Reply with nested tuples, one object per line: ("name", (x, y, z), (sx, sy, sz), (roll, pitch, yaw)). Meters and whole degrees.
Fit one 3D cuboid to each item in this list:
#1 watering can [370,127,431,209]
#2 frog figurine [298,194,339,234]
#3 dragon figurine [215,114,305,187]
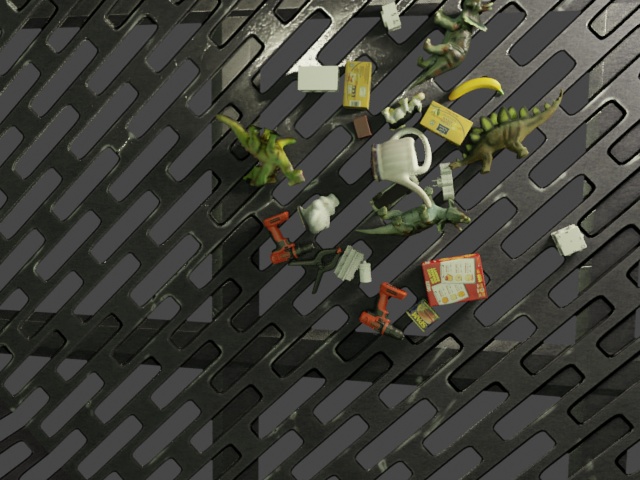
("watering can", (0.295, -0.260, 1.873), (0.224, 0.102, 0.355), (-9, 62, 18))
("frog figurine", (0.006, -0.099, 1.974), (0.159, 0.125, 0.134), (-21, 125, 2))
("dragon figurine", (-0.239, -0.322, 2.005), (0.411, 0.123, 0.240), (20, 106, 9))
